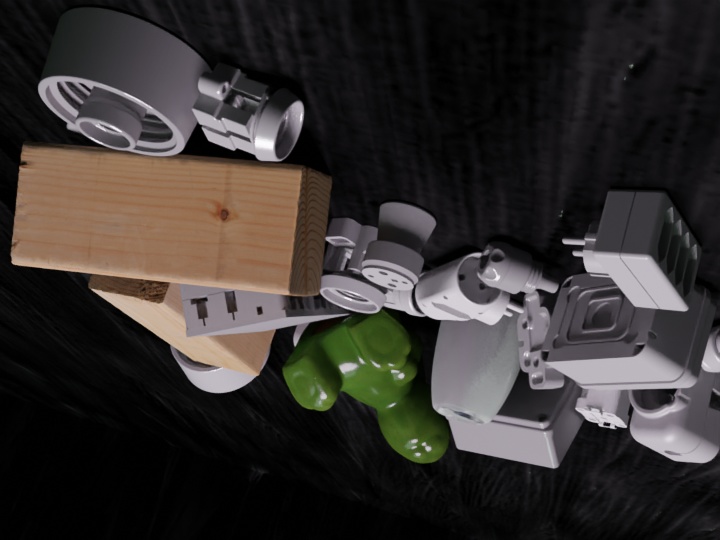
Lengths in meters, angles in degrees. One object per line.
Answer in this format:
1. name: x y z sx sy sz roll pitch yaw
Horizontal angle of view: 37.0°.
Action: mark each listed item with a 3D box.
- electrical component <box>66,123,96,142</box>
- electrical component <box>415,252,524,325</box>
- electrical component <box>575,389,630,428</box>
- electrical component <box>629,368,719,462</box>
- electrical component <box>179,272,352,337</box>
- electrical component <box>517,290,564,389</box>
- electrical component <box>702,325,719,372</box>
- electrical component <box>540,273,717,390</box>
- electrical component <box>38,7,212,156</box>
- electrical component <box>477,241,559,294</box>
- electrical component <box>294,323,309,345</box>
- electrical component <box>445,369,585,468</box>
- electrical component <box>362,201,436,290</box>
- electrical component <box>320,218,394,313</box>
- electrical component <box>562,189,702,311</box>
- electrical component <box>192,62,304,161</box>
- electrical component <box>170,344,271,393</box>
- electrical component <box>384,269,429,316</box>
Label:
1. electrical component: -0.172 -0.106 0.769 0.078 0.040 0.040 23 162 -16
2. electrical component: 0.096 0.021 0.879 0.079 0.043 0.077 23 162 -16
3. electrical component: 0.227 0.108 0.980 0.042 0.063 0.081 5 158 35
4. electrical component: 0.260 0.101 0.873 0.059 0.095 0.054 28 160 -28
5. electrical component: -0.078 0.016 0.910 0.089 0.061 0.150 -12 175 19
6. electrical component: 0.167 0.057 0.878 0.057 0.078 0.058 2 168 -20
7. electrical component: 0.282 0.057 0.821 0.035 0.035 0.061 21 160 -9
8. electrical component: 0.198 0.045 0.795 0.057 0.078 0.113 30 159 -25
9. electrical component: -0.154 -0.113 0.696 0.108 0.060 0.108 16 163 5
10. electrical component: 0.122 0.002 0.815 0.061 0.035 0.035 20 163 -13
11. electrical component: -0.018 0.076 1.141 0.059 0.053 0.095 6 159 35
12. electrical component: 0.153 0.123 1.012 0.109 0.108 0.056 6 128 34
13. electrical component: 0.029 -0.018 0.811 0.045 0.055 0.045 17 162 5
14. electrical component: 0.000 0.000 0.891 0.058 0.057 0.078 0 155 45
15. electrical component: 0.170 -0.013 0.698 0.076 0.047 0.083 5 158 36
16. electrical component: -0.069 -0.098 0.686 0.055 0.048 0.066 22 164 14
17. electrical component: -0.161 0.076 1.207 0.108 0.108 0.060 11 155 22
18. electrical component: 0.040 0.018 0.936 0.046 0.040 0.040 8 160 46
